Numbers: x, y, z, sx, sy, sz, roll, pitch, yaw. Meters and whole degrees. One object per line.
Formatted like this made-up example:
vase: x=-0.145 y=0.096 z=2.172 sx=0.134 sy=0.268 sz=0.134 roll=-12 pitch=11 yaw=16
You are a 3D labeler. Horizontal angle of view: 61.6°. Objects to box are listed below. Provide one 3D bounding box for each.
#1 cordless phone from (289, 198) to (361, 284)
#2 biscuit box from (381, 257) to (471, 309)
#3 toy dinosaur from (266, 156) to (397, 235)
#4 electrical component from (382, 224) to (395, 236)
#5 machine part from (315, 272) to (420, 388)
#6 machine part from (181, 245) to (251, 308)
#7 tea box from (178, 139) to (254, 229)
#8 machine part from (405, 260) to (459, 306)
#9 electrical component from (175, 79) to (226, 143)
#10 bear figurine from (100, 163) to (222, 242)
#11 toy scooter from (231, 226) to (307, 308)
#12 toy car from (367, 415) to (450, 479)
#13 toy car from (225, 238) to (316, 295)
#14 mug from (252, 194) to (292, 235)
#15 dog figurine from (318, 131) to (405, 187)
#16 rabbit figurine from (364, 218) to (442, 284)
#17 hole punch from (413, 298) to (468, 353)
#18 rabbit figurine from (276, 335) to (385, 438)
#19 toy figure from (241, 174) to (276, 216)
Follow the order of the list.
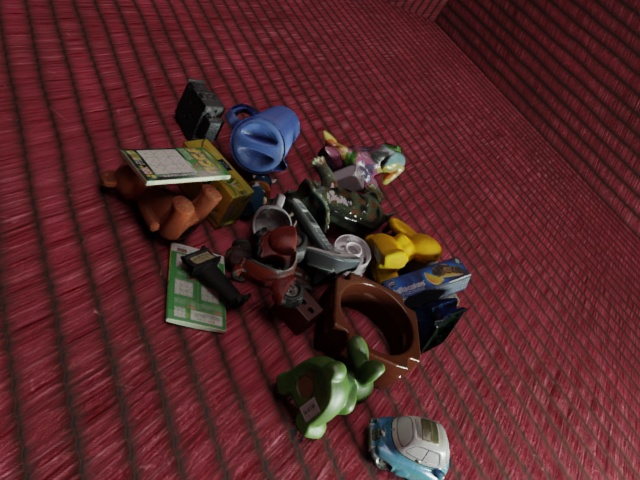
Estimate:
cordless phone: x=-0.002 y=-0.004 z=1.141 sx=0.184 sy=0.089 sz=0.146 roll=60 pitch=18 yaw=12
biscuit box: x=0.237 y=0.103 z=1.221 sx=0.203 sy=0.062 sz=0.059 roll=-17 pitch=54 yaw=-14
toy dinosaur: x=0.068 y=-0.073 z=1.298 sx=0.404 sy=0.131 sz=0.192 roll=15 pitch=44 yaw=-29
electrical component: x=0.216 y=-0.009 z=1.424 sx=0.102 sy=0.045 sz=0.078 roll=19 pitch=67 yaw=-19
machine part: x=0.094 y=0.178 z=1.072 sx=0.201 sy=0.087 sz=0.201 roll=24 pitch=37 yaw=-15
machine part: x=-0.187 y=0.068 z=0.980 sx=0.139 sy=0.039 sz=0.084 roll=42 pitch=25 yaw=8
tea box: x=-0.229 y=-0.120 z=1.129 sx=0.170 sy=0.098 sz=0.068 roll=47 pitch=37 yaw=17
machine part: x=0.269 y=0.098 z=1.316 sx=0.079 sy=0.079 sz=0.243 roll=5 pitch=46 yaw=-37
electrical component: x=-0.281 y=-0.294 z=1.267 sx=0.058 sy=0.114 sz=0.134 roll=-10 pitch=54 yaw=-43
bear figurine: x=-0.305 y=-0.096 z=1.016 sx=0.196 sy=0.132 sz=0.120 roll=49 pitch=34 yaw=6
toy scooter: x=-0.094 y=0.039 z=1.007 sx=0.135 sy=0.075 sz=0.184 roll=13 pitch=48 yaw=-13
toy car: x=0.166 y=0.348 z=0.926 sx=0.161 sy=0.103 sz=0.109 roll=28 pitch=35 yaw=-15
toy car: x=-0.093 y=0.057 z=1.083 sx=0.202 sy=0.053 sz=0.089 roll=19 pitch=36 yaw=-21
mug: x=-0.105 y=-0.046 z=1.133 sx=0.081 sy=0.109 sz=0.107 roll=14 pitch=3 yaw=-14
dog figurine: x=0.102 y=-0.229 z=1.469 sx=0.219 sy=0.191 sz=0.108 roll=31 pitch=39 yaw=-34
rabbit figurine: x=0.199 y=0.028 z=1.277 sx=0.173 sy=0.121 sz=0.162 roll=-9 pitch=36 yaw=-10
hole punch: x=0.247 y=0.171 z=1.190 sx=0.142 sy=0.115 sz=0.092 roll=-6 pitch=46 yaw=-45
rabbit figurine: x=0.034 y=0.238 z=0.921 sx=0.170 sy=0.159 sz=0.121 roll=13 pitch=29 yaw=-52
toy figure: x=-0.146 y=-0.105 z=1.216 sx=0.064 sy=0.058 sz=0.154 roll=37 pitch=30 yaw=-8
